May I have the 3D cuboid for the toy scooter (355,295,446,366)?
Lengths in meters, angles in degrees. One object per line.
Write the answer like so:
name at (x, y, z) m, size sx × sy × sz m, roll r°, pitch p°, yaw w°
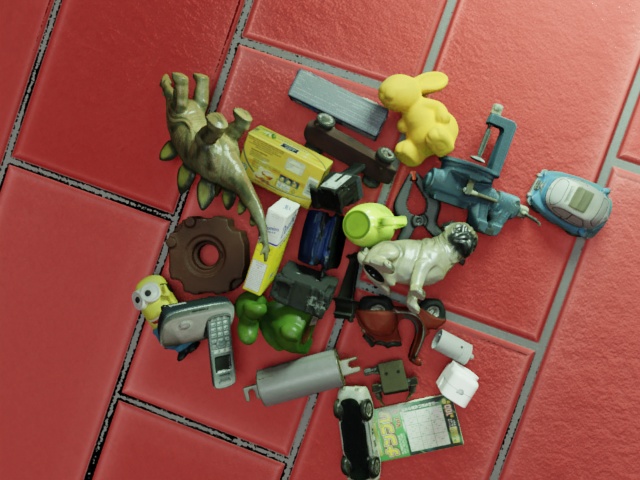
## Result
toy scooter at (0.158, 0.181, 1.071) m, size 0.184 × 0.075 × 0.135 m, roll 3°, pitch 92°, yaw 0°

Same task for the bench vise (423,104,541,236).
bench vise at (0.324, -0.135, 1.035) m, size 0.224 × 0.129 × 0.240 m, roll 19°, pitch 96°, yaw 2°

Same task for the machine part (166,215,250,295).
machine part at (-0.230, 0.031, 1.109) m, size 0.179 × 0.056 × 0.179 m, roll 0°, pitch 91°, yaw 4°

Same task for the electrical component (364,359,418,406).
electrical component at (0.146, 0.287, 1.088) m, size 0.102 × 0.045 × 0.078 m, roll -17°, pitch 60°, yaw 2°

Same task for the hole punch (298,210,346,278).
hole punch at (-0.002, -0.003, 1.065) m, size 0.092 × 0.115 × 0.142 m, roll 16°, pitch 91°, yaw 12°

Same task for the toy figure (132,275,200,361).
toy figure at (-0.317, 0.157, 1.106) m, size 0.082 × 0.089 × 0.180 m, roll -35°, pitch 97°, yaw -11°

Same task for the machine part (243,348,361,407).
machine part at (-0.039, 0.277, 1.084) m, size 0.243 × 0.079 × 0.079 m, roll -16°, pitch 89°, yaw 6°

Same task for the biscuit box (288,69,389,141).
biscuit box at (0.036, -0.272, 1.083) m, size 0.203 × 0.059 × 0.062 m, roll 27°, pitch 92°, yaw 3°

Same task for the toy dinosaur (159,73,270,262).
toy dinosaur at (-0.208, -0.168, 1.036) m, size 0.472 × 0.105 × 0.198 m, roll 51°, pitch 131°, yaw 28°

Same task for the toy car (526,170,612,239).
toy car at (0.489, -0.074, 1.028) m, size 0.162 × 0.103 × 0.109 m, roll 30°, pitch 92°, yaw 2°

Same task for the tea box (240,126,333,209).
tea box at (-0.073, -0.145, 1.073) m, size 0.170 × 0.068 × 0.098 m, roll 29°, pitch 119°, yaw 4°

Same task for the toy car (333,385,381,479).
toy car at (0.076, 0.394, 1.083) m, size 0.074 × 0.056 × 0.201 m, roll -8°, pitch 91°, yaw 23°

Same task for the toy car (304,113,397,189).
toy car at (0.061, -0.178, 1.072) m, size 0.202 × 0.053 × 0.089 m, roll 28°, pitch 134°, yaw 2°

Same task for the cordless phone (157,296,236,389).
cordless phone at (-0.236, 0.206, 1.045) m, size 0.146 × 0.089 × 0.184 m, roll -9°, pitch 93°, yaw -31°

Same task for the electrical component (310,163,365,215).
electrical component at (0.043, -0.101, 1.024) m, size 0.075 × 0.119 × 0.047 m, roll 13°, pitch 129°, yaw 33°

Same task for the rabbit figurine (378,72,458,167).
rabbit figurine at (0.188, -0.251, 1.024) m, size 0.173 × 0.122 × 0.162 m, roll 40°, pitch 67°, yaw -20°

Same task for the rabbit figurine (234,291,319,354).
rabbit figurine at (-0.104, 0.160, 1.065) m, size 0.170 × 0.159 × 0.121 m, roll 20°, pitch 102°, yaw 19°

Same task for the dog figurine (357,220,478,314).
dog figurine at (0.188, 0.018, 1.030) m, size 0.172 × 0.121 × 0.190 m, roll 38°, pitch 70°, yaw 8°

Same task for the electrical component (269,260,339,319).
electrical component at (-0.027, 0.091, 1.052) m, size 0.115 × 0.134 × 0.058 m, roll 22°, pitch 106°, yaw 4°

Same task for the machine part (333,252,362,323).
machine part at (0.060, 0.093, 1.076) m, size 0.039 × 0.084 × 0.138 m, roll 16°, pitch 83°, yaw -20°
